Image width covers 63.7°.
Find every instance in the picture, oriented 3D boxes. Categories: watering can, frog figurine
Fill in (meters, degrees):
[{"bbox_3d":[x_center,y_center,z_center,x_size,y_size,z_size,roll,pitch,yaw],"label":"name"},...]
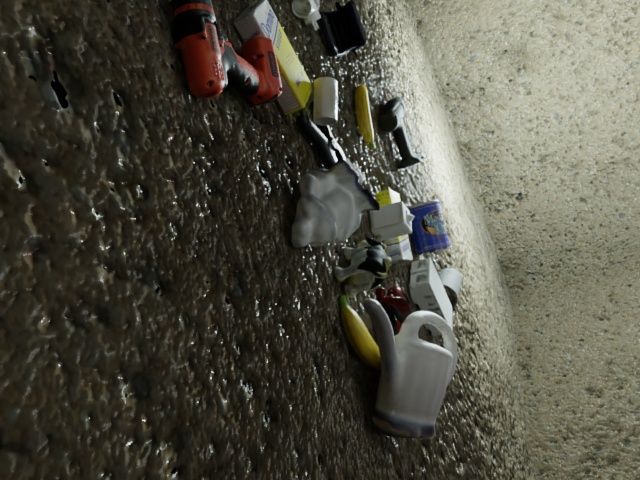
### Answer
[{"bbox_3d":[0.146,0.226,0.892,0.344,0.104,0.226,27,75,-47],"label":"watering can"},{"bbox_3d":[0.003,-0.043,0.847,0.162,0.124,0.134,-47,135,-22],"label":"frog figurine"}]
